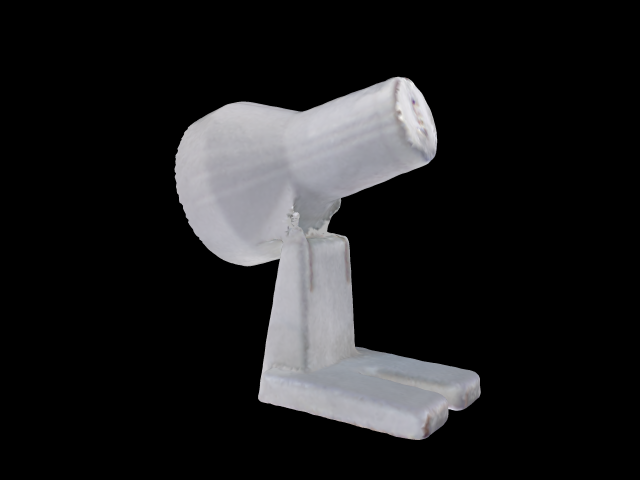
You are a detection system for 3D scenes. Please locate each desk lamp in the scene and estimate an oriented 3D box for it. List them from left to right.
[{"bbox_3d":[0.004,0.001,0.400,0.202,0.213,0.118,3,6,34],"label":"desk lamp"}]
